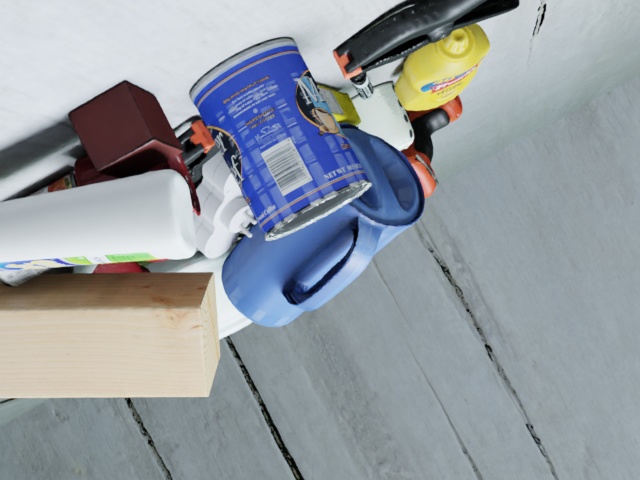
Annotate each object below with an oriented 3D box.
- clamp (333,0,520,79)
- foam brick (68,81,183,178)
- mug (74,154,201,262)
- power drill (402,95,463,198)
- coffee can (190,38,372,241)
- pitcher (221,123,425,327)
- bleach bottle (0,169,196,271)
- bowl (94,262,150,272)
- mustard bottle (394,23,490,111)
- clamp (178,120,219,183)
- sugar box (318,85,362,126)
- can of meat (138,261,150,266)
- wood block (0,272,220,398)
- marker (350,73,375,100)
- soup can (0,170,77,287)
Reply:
[{"bbox_3d":[0.114,-0.210,1.019,0.210,0.036,0.164,-27,175,7],"label":"clamp"},{"bbox_3d":[-0.148,-0.082,0.821,0.053,0.051,0.078,-27,175,7],"label":"foam brick"},{"bbox_3d":[-0.153,-0.037,0.917,0.081,0.117,0.093,-23,180,2],"label":"mug"},{"bbox_3d":[0.094,-0.112,1.396,0.185,0.057,0.187,-25,-149,30],"label":"power drill"},{"bbox_3d":[-0.033,-0.084,0.906,0.103,0.140,0.103,-28,175,-3],"label":"coffee can"},{"bbox_3d":[-0.008,0.001,1.165,0.149,0.145,0.243,-25,164,-49],"label":"pitcher"},{"bbox_3d":[-0.228,-0.004,0.826,0.251,0.068,0.102,-8,176,1],"label":"bleach bottle"},{"bbox_3d":[-0.275,0.044,1.203,0.162,0.055,0.162,-15,-159,6],"label":"bowl"},{"bbox_3d":[0.137,-0.197,1.171,0.096,0.058,0.191,-25,175,-4],"label":"mustard bottle"},{"bbox_3d":[-0.137,-0.075,1.055,0.120,0.039,0.172,-40,-174,-41],"label":"clamp"},{"bbox_3d":[-0.025,-0.122,1.119,0.093,0.048,0.176,-30,176,18],"label":"sugar box"},{"bbox_3d":[-0.272,0.044,1.426,0.102,0.057,0.084,-27,177,-11],"label":"can of meat"},{"bbox_3d":[-0.201,0.085,0.969,0.206,0.091,0.090,-1,-161,3],"label":"wood block"},{"bbox_3d":[0.046,-0.171,1.164,0.020,0.020,0.121,-29,175,6],"label":"marker"},{"bbox_3d":[-0.244,-0.009,0.947,0.102,0.068,0.068,-28,175,4],"label":"soup can"}]
